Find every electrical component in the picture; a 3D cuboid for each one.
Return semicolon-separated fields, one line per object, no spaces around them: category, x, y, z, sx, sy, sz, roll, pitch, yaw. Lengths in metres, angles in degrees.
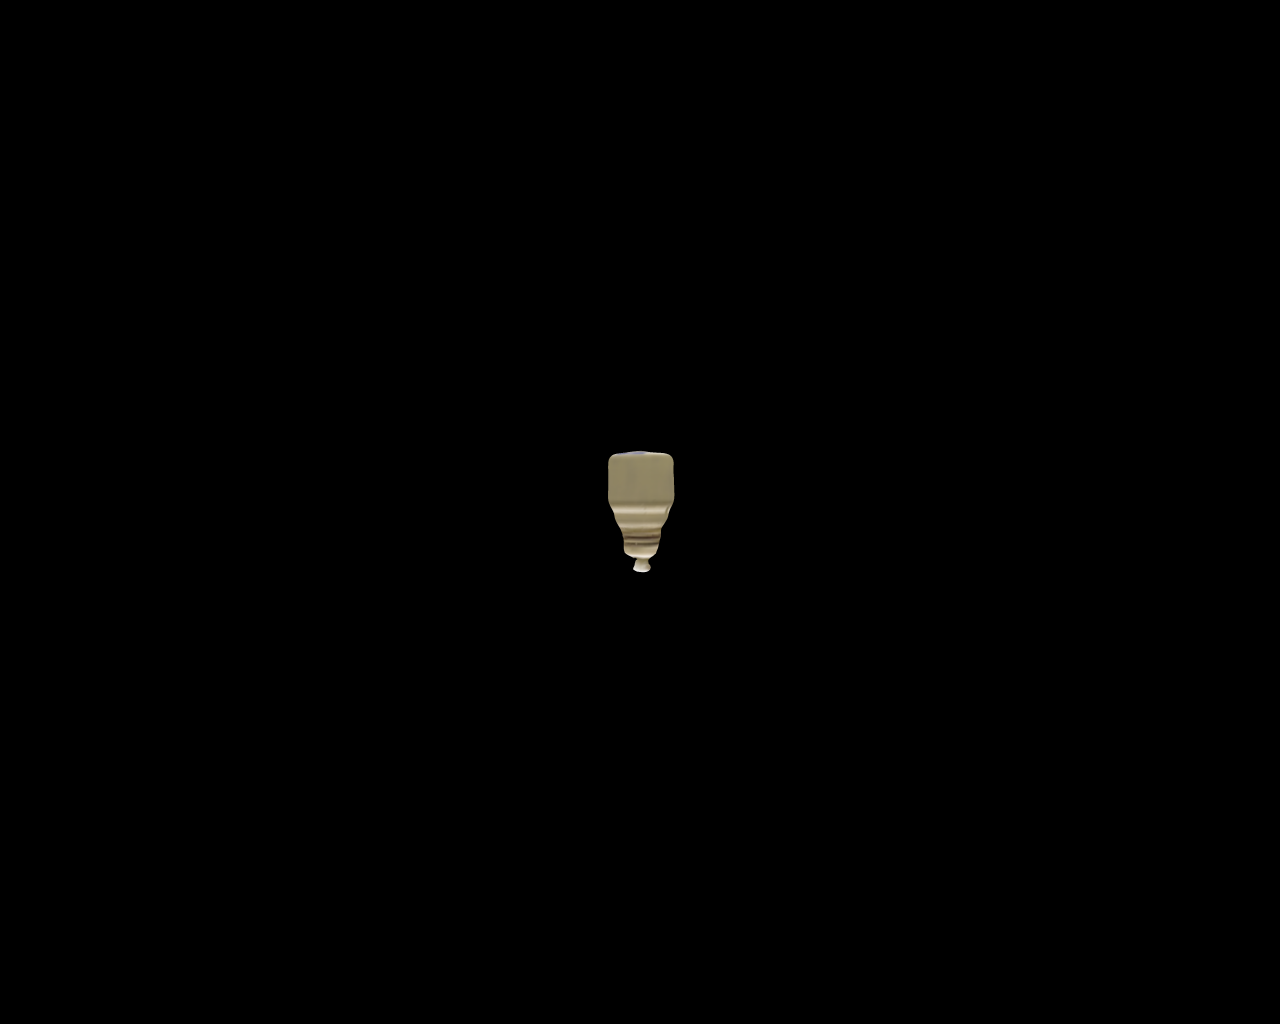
electrical component;0.001;-0.003;0.650;0.040;0.078;0.040;0;0;0
